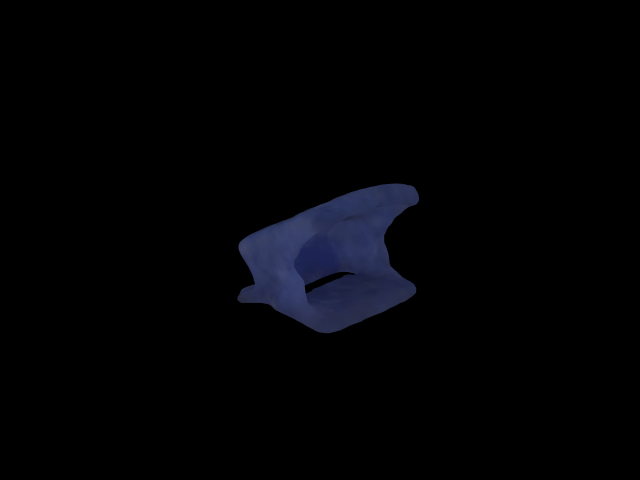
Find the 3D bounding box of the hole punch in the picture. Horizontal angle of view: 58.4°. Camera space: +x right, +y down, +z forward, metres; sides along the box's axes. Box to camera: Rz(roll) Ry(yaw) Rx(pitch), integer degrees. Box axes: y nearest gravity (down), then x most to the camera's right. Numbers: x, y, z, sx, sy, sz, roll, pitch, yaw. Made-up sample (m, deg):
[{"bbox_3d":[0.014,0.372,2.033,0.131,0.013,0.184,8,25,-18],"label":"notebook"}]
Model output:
[{"bbox_3d":[0.004,0.001,0.400,0.109,0.091,0.100,-17,25,-41],"label":"hole punch"}]
